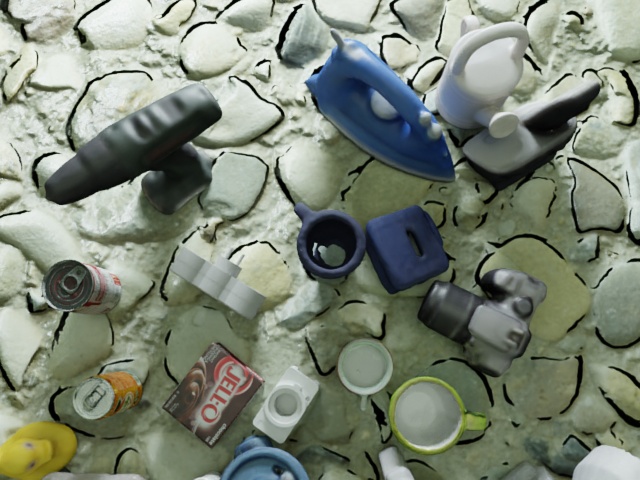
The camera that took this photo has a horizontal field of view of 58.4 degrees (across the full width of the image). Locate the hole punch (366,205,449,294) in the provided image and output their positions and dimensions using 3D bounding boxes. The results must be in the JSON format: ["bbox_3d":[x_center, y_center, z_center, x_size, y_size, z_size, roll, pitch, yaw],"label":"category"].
[{"bbox_3d":[0.119,0.009,0.785,0.101,0.091,0.108,-25,80,-2],"label":"hole punch"}]

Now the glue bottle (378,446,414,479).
[{"bbox_3d":[0.101,0.303,0.695,0.037,0.173,0.078,-24,80,-2],"label":"glue bottle"}]

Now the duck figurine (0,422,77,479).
[{"bbox_3d":[-0.389,0.286,0.759,0.104,0.086,0.077,-14,80,0],"label":"duck figurine"}]

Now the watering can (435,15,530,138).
[{"bbox_3d":[0.224,-0.223,0.769,0.101,0.194,0.173,-34,81,-4],"label":"watering can"}]

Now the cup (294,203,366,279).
[{"bbox_3d":[0.007,0.003,0.788,0.092,0.095,0.117,-41,81,-5],"label":"cup"}]

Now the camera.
[{"bbox_3d":[0.211,0.093,0.763,0.136,0.101,0.143,26,82,6],"label":"camera"}]

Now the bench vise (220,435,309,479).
[{"bbox_3d":[-0.044,0.338,0.670,0.121,0.220,0.207,-44,81,-5],"label":"bench vise"}]

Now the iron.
[{"bbox_3d":[0.100,-0.186,0.793,0.258,0.141,0.119,42,84,8],"label":"iron"}]

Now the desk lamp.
[{"bbox_3d":[0.288,0.332,0.663,0.203,0.213,0.118,-36,81,-4],"label":"desk lamp"}]

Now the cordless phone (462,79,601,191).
[{"bbox_3d":[0.278,-0.148,0.759,0.147,0.185,0.094,-35,81,-4],"label":"cordless phone"}]

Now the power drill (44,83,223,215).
[{"bbox_3d":[-0.221,-0.103,0.757,0.230,0.208,0.075,-40,81,-5],"label":"power drill"}]

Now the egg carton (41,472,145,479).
[{"bbox_3d":[-0.299,0.361,0.751,0.150,0.069,0.107,0,80,2],"label":"egg carton"}]
